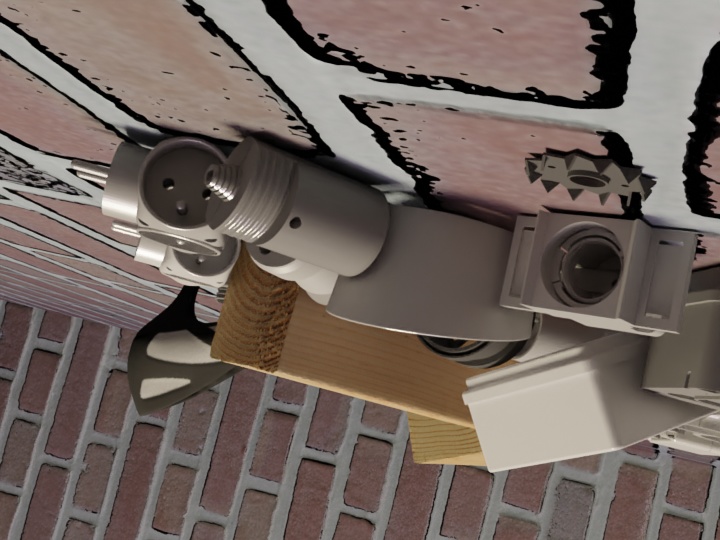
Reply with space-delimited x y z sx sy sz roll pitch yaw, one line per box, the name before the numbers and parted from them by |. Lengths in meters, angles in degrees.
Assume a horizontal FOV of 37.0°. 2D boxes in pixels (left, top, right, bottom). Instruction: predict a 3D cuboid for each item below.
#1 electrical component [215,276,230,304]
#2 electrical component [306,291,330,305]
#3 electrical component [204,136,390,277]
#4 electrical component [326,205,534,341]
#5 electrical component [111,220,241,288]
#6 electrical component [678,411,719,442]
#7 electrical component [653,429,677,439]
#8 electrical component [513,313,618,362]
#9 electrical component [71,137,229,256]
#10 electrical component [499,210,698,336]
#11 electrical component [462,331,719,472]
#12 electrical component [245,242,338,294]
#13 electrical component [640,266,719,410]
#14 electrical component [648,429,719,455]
electrical component | -0.089 0.015 0.804 0.048 0.062 0.048 14 172 2
electrical component | 0.000 0.000 0.611 0.045 0.045 0.055 21 169 -41
electrical component | -0.032 -0.029 0.474 0.081 0.043 0.043 20 170 -34
electrical component | 0.037 0.006 0.523 0.099 0.064 0.099 14 172 2
electrical component | -0.121 -0.019 0.694 0.079 0.043 0.077 16 171 -13
electrical component | 0.244 0.080 0.680 0.089 0.061 0.150 6 169 45
electrical component | 0.207 0.090 0.810 0.079 0.063 0.121 14 172 1
electrical component | 0.136 0.047 0.707 0.081 0.043 0.043 18 171 -27
electrical component | -0.099 -0.039 0.519 0.079 0.044 0.077 15 172 -4
electrical component | 0.107 0.003 0.468 0.081 0.042 0.064 9 174 36
electrical component | 0.133 0.067 0.594 0.109 0.056 0.109 -12 171 -34
electrical component | -0.029 -0.014 0.563 0.045 0.045 0.055 10 171 27
electrical component | 0.201 0.041 0.508 0.113 0.057 0.078 15 172 -8
electrical component | 0.277 0.115 0.865 0.061 0.061 0.096 13 172 3
